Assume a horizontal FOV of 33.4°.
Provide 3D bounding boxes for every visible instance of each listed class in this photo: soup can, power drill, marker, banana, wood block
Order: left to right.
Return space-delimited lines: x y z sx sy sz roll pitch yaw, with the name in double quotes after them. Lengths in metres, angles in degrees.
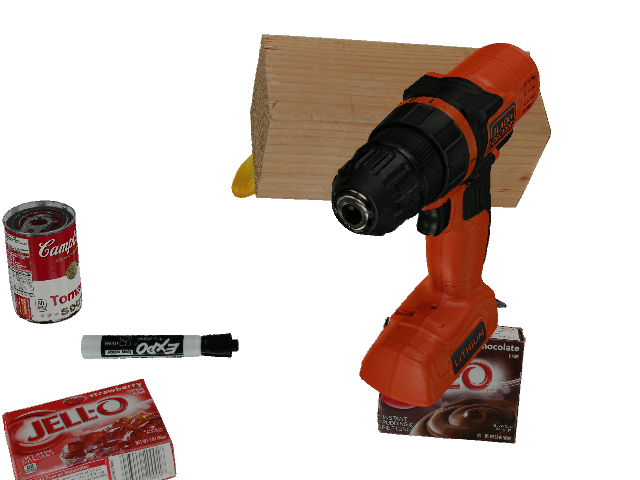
-0.269 0.022 1.038 0.068 0.102 0.068 2 29 -1 "soup can"
-0.124 0.082 0.830 0.121 0.020 0.020 -1 0 1 "marker"
-0.014 -0.083 1.112 0.197 0.037 0.070 -9 46 -32 "banana"
0.055 -0.089 0.807 0.206 0.091 0.090 2 -37 -10 "wood block"
0.062 0.000 0.598 0.057 0.188 0.184 23 40 26 "power drill"

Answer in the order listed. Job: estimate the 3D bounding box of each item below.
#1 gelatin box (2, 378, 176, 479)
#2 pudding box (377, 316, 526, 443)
-0.137 0.119 0.629 0.089 0.030 0.073 -12 26 -18 "gelatin box"
0.104 0.112 0.860 0.113 0.090 0.039 3 19 4 "pudding box"
